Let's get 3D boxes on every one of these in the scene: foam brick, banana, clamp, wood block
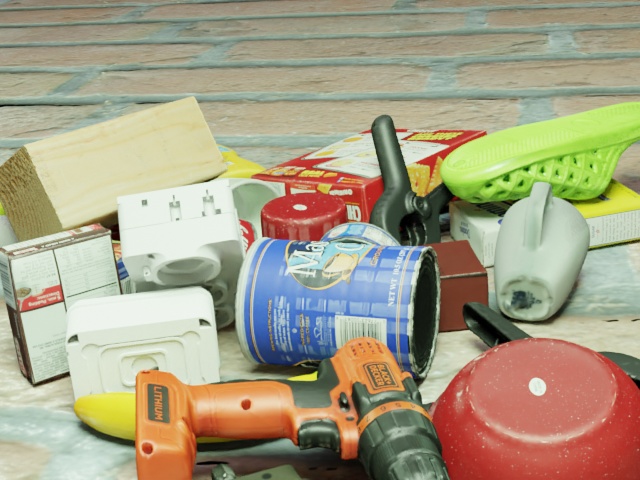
[{"bbox_3d":[0.113,0.039,0.928,0.053,0.051,0.078,-6,22,-2],"label":"foam brick"},{"bbox_3d":[-0.082,0.124,0.777,0.197,0.037,0.069,-5,8,-5],"label":"banana"},{"bbox_3d":[0.080,-0.038,1.022,0.039,0.120,0.171,-40,22,49],"label":"clamp"},{"bbox_3d":[-0.208,-0.066,1.071,0.205,0.090,0.091,-24,-2,-42],"label":"wood block"},{"bbox_3d":[0.161,0.112,0.754,0.210,0.036,0.164,13,36,32],"label":"clamp"}]

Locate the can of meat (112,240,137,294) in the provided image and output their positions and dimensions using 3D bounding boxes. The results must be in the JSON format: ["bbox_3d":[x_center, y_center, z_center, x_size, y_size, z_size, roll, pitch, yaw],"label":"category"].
[{"bbox_3d":[-0.218,0.036,0.994,0.102,0.057,0.083,8,22,27],"label":"can of meat"}]

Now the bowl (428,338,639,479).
[{"bbox_3d":[0.141,0.113,0.679,0.162,0.055,0.162,-7,36,5],"label":"bowl"}]

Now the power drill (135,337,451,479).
[{"bbox_3d":[-0.021,0.126,0.671,0.187,0.057,0.184,-3,22,-10],"label":"power drill"}]

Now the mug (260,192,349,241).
[{"bbox_3d":[-0.007,0.001,1.005,0.093,0.081,0.117,8,25,29],"label":"mug"}]

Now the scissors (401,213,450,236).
[{"bbox_3d":[0.138,-0.028,1.140,0.201,0.016,0.096,-8,21,-9],"label":"scissors"}]

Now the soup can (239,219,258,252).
[{"bbox_3d":[-0.118,0.002,0.988,0.102,0.068,0.069,17,9,-32],"label":"soup can"}]

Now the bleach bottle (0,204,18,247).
[{"bbox_3d":[-0.371,-0.018,1.154,0.251,0.068,0.102,2,30,25],"label":"bleach bottle"}]

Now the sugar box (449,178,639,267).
[{"bbox_3d":[0.227,-0.021,1.065,0.176,0.048,0.093,-8,22,-12],"label":"sugar box"}]

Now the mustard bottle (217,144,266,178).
[{"bbox_3d":[-0.136,-0.078,1.261,0.096,0.058,0.192,-20,26,-20],"label":"mustard bottle"}]

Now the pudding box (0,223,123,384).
[{"bbox_3d":[-0.208,0.052,0.877,0.089,0.113,0.039,-16,20,-28],"label":"pudding box"}]

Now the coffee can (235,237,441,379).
[{"bbox_3d":[0.016,0.052,0.843,0.140,0.103,0.102,3,23,18],"label":"coffee can"}]

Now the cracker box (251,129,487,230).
[{"bbox_3d":[0.059,-0.063,1.156,0.164,0.072,0.213,7,23,43],"label":"cracker box"}]

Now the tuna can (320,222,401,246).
[{"bbox_3d":[0.032,0.030,0.921,0.086,0.086,0.033,2,24,16],"label":"tuna can"}]

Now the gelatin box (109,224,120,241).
[{"bbox_3d":[-0.249,-0.039,1.166,0.089,0.073,0.030,5,23,21],"label":"gelatin box"}]
